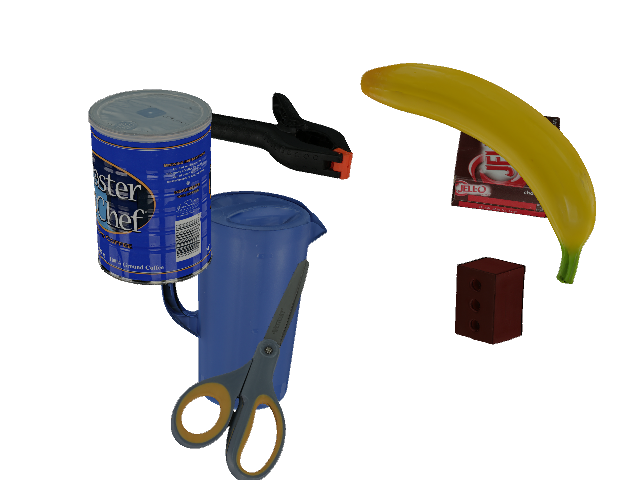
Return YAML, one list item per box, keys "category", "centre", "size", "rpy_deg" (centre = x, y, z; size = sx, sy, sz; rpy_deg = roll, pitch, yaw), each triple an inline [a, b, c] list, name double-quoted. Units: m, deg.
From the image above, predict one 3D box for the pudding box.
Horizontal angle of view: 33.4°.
- category: "pudding box"
  centre: [0.168, -0.072, 0.964]
  size: [0.090, 0.039, 0.113]
  rpy_deg: [8, 41, 6]

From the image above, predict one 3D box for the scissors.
- category: "scissors"
  centre: [-0.062, 0.092, 0.839]
  size: [0.096, 0.201, 0.016]
  rpy_deg: [10, -35, -9]

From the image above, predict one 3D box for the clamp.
- category: "clamp"
  centre: [-0.042, -0.105, 1.085]
  size: [0.120, 0.039, 0.172]
  rpy_deg: [-22, 37, -30]

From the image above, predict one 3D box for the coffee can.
- category: "coffee can"
  centre: [-0.145, -0.047, 0.923]
  size: [0.103, 0.140, 0.103]
  rpy_deg: [2, 28, -1]

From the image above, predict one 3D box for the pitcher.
- category: "pitcher"
  centre: [-0.095, 0.070, 1.250]
  size: [0.149, 0.243, 0.144]
  rpy_deg: [21, 25, 35]

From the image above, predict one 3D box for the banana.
- category: "banana"
  centre: [0.112, -0.063, 0.694]
  size: [0.198, 0.069, 0.037]
  rpy_deg: [46, 4, 16]

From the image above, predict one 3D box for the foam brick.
- category: "foam brick"
  centre: [0.176, 0.062, 1.108]
  size: [0.051, 0.078, 0.053]
  rpy_deg: [-14, 20, -42]
